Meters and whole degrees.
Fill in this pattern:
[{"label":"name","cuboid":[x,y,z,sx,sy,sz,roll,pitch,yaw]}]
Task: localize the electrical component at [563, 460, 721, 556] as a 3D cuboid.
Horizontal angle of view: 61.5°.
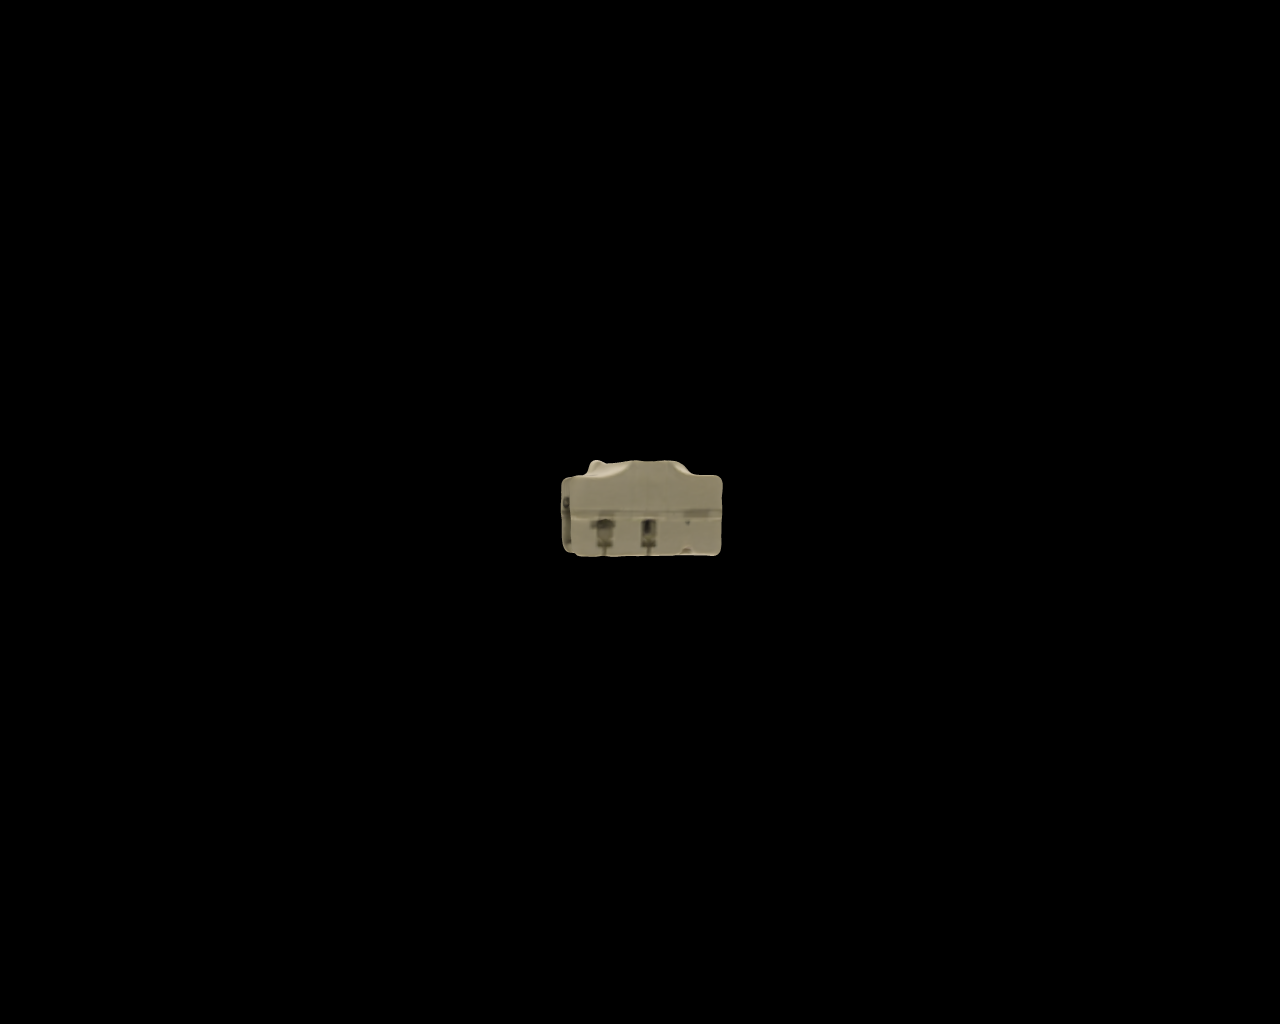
[{"label":"electrical component","cuboid":[0.001,-0.003,0.650,0.089,0.055,0.050,0,0,-13]}]
